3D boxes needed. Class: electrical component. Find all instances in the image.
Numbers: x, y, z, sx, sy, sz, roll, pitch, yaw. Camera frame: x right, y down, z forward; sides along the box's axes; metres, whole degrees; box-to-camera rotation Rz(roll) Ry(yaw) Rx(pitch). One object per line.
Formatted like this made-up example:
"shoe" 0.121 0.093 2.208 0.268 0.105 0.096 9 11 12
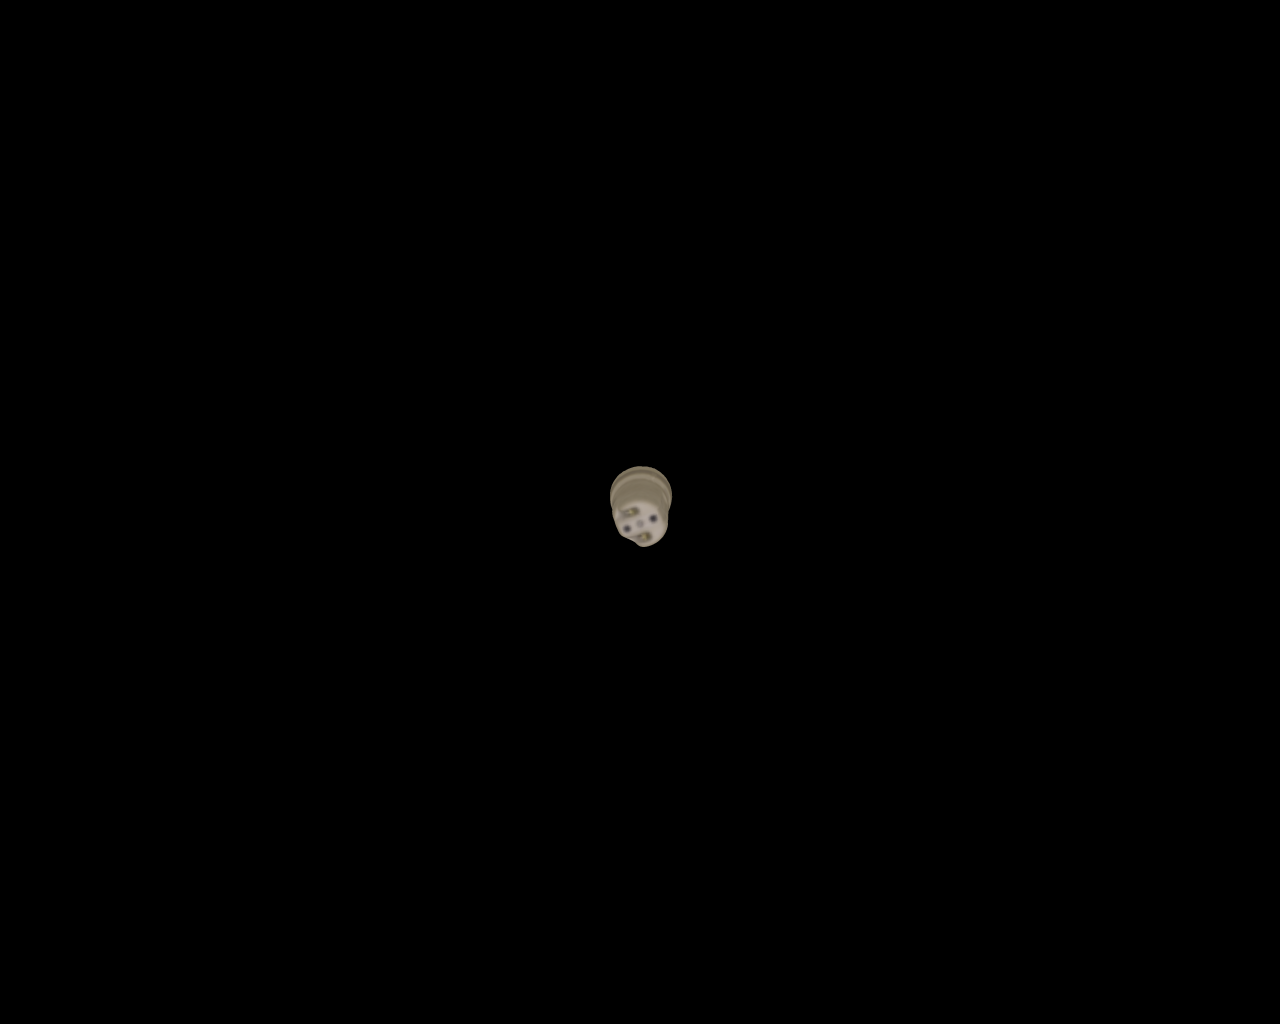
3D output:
"electrical component" 0.001 -0.003 0.650 0.040 0.040 0.046 0 25 0
